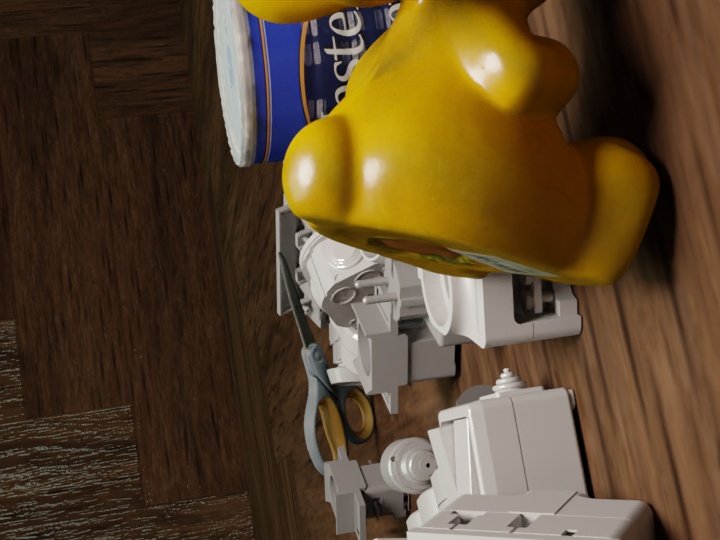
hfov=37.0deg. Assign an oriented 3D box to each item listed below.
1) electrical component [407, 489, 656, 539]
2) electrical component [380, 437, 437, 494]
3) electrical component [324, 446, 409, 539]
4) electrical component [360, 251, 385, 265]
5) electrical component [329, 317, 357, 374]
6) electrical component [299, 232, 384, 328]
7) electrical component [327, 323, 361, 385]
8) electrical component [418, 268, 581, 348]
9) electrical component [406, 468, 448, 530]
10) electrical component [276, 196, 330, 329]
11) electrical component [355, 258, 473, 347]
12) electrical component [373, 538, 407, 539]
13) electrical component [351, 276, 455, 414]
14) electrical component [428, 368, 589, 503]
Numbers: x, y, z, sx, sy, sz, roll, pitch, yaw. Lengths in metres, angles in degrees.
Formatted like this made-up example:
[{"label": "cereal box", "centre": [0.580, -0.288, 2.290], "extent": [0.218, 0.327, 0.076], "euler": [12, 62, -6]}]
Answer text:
[{"label": "electrical component", "centre": [0.080, 0.175, 0.454], "extent": [0.062, 0.089, 0.150], "euler": [-14, -82, -61]}, {"label": "electrical component", "centre": [0.040, 0.140, 0.768], "extent": [0.078, 0.040, 0.040], "euler": [133, 128, -76]}, {"label": "electrical component", "centre": [0.005, 0.187, 0.906], "extent": [0.081, 0.064, 0.042], "euler": [-117, 22, -59]}, {"label": "electrical component", "centre": [0.035, -0.046, 0.681], "extent": [0.099, 0.064, 0.099], "euler": [-174, 90, -73]}, {"label": "electrical component", "centre": [0.001, 0.036, 0.863], "extent": [0.138, 0.052, 0.073], "euler": [-110, 17, -47]}, {"label": "electrical component", "centre": [0.000, 0.000, 0.782], "extent": [0.080, 0.080, 0.051], "euler": [97, 157, -51]}, {"label": "electrical component", "centre": [-0.005, 0.071, 0.935], "extent": [0.066, 0.048, 0.055], "euler": [133, 136, -75]}, {"label": "electrical component", "centre": [0.064, 0.002, 0.529], "extent": [0.089, 0.056, 0.050], "euler": [-138, 42, -73]}, {"label": "electrical component", "centre": [0.066, 0.162, 0.622], "extent": [0.138, 0.052, 0.073], "euler": [104, 156, -60]}, {"label": "electrical component", "centre": [-0.033, -0.011, 0.967], "extent": [0.063, 0.079, 0.121], "euler": [44, 145, 37]}, {"label": "electrical component", "centre": [0.036, 0.008, 0.612], "extent": [0.065, 0.077, 0.047], "euler": [-117, 23, -59]}, {"label": "electrical component", "centre": [0.041, 0.213, 0.765], "extent": [0.077, 0.066, 0.047], "euler": [-42, 51, 41]}, {"label": "electrical component", "centre": [0.030, 0.048, 0.702], "extent": [0.042, 0.064, 0.081], "euler": [-114, 21, -60]}, {"label": "electrical component", "centre": [0.072, 0.098, 0.533], "extent": [0.061, 0.061, 0.096], "euler": [132, 130, -75]}]
